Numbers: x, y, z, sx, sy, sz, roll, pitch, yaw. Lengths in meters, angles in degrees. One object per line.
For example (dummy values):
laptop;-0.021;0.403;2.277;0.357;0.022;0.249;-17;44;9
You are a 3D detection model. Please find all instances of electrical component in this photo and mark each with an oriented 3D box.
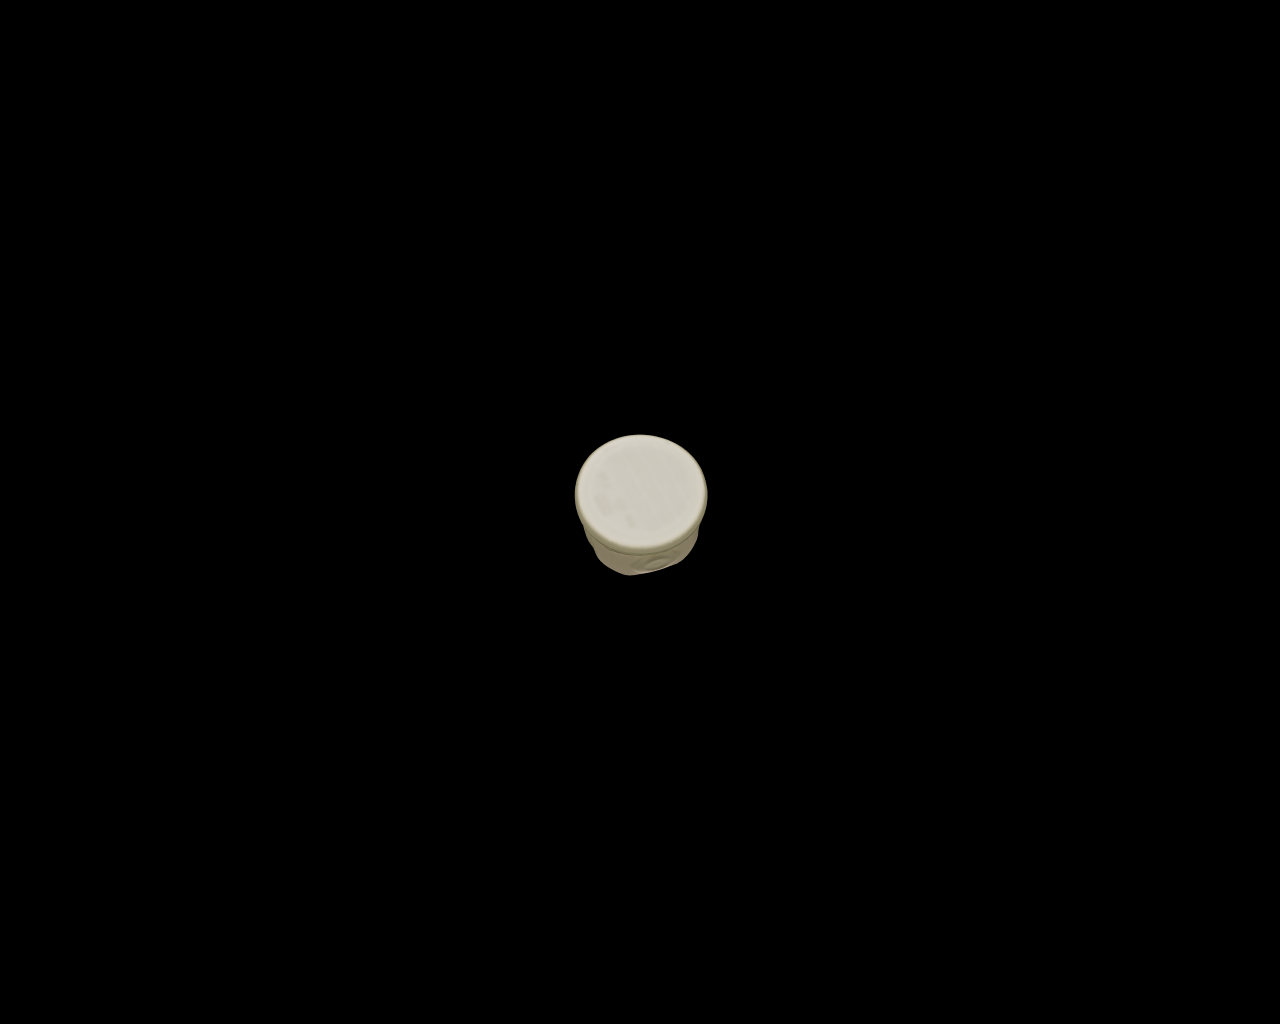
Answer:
electrical component;0.001;-0.003;0.650;0.080;0.080;0.051;0;-27;0
